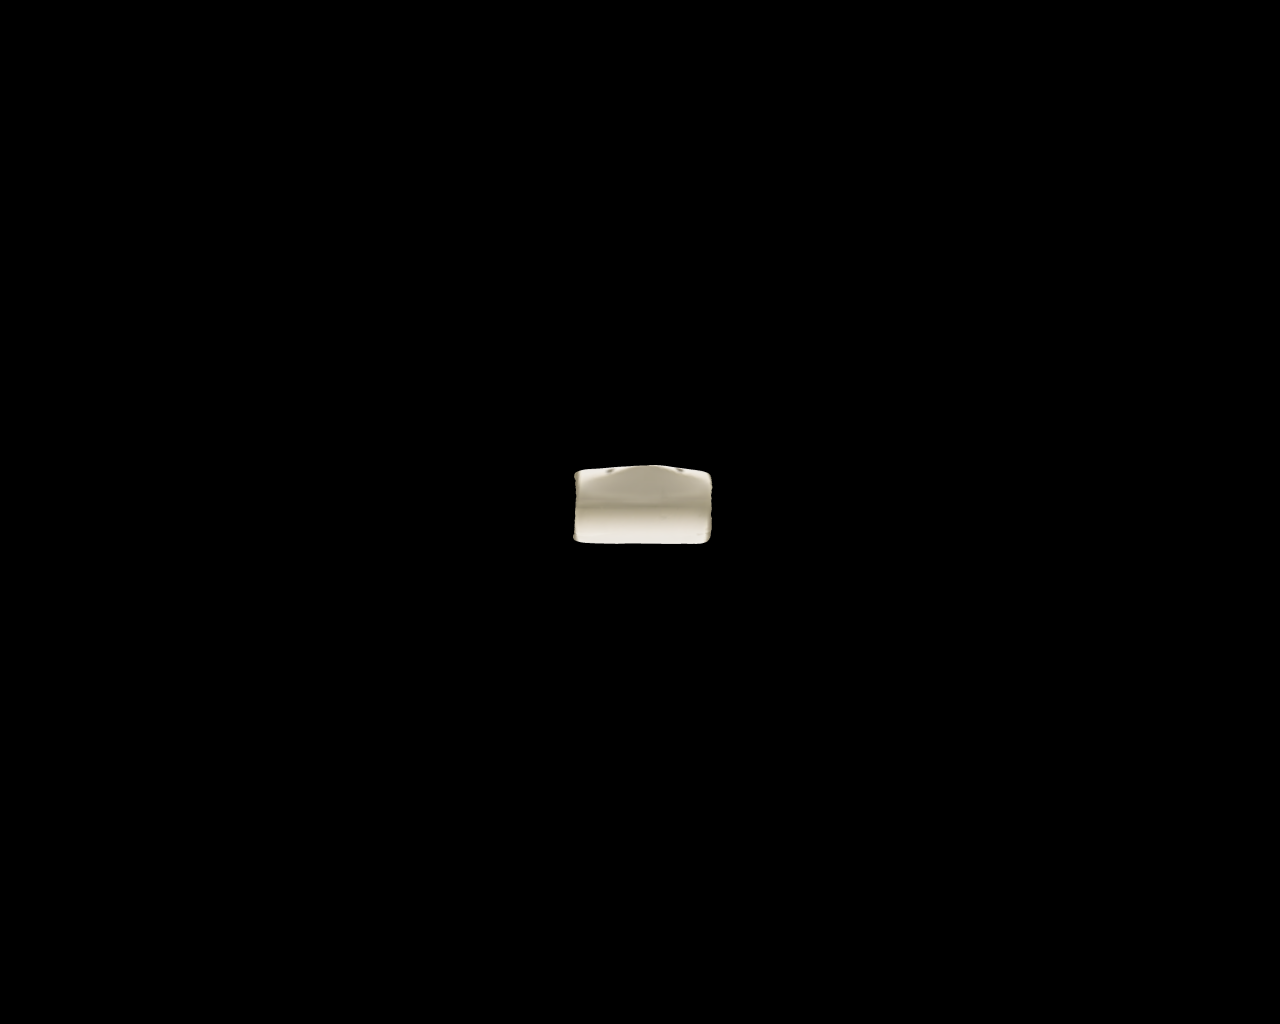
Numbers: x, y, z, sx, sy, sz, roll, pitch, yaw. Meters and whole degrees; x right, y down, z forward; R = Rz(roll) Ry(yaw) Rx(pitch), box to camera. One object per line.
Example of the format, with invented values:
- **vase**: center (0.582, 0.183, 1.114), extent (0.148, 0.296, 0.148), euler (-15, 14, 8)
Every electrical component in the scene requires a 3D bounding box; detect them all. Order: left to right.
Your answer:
- **electrical component**: center (0.001, -0.003, 0.650), extent (0.077, 0.043, 0.079), euler (0, -3, -2)
